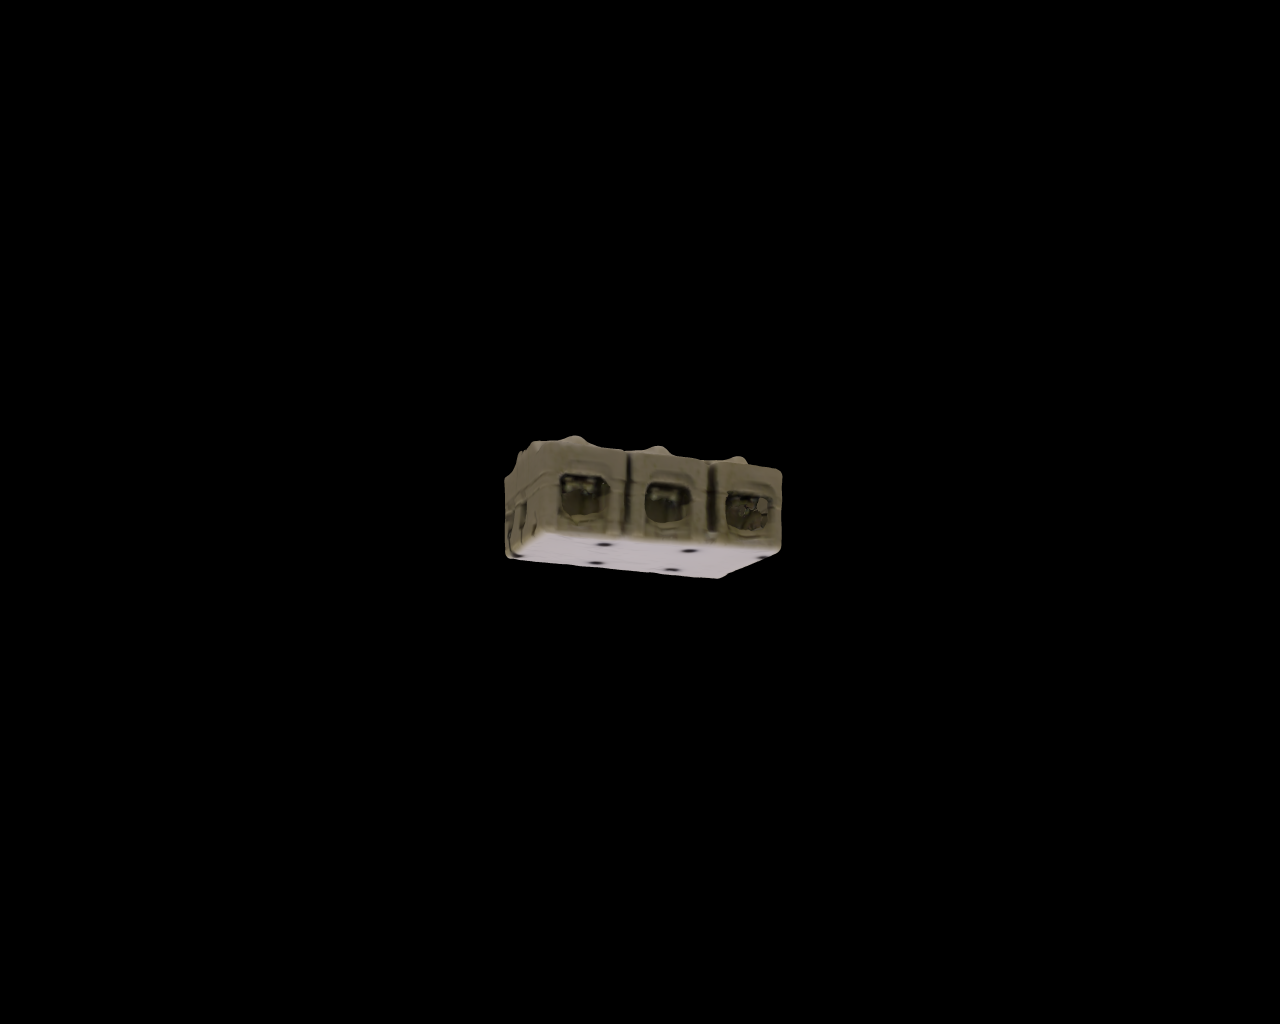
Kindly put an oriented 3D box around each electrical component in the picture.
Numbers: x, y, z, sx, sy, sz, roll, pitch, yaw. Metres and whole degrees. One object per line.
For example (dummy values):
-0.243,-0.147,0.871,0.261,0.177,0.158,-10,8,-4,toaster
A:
0.001,-0.003,0.650,0.150,0.062,0.089,6,-15,-22,electrical component
